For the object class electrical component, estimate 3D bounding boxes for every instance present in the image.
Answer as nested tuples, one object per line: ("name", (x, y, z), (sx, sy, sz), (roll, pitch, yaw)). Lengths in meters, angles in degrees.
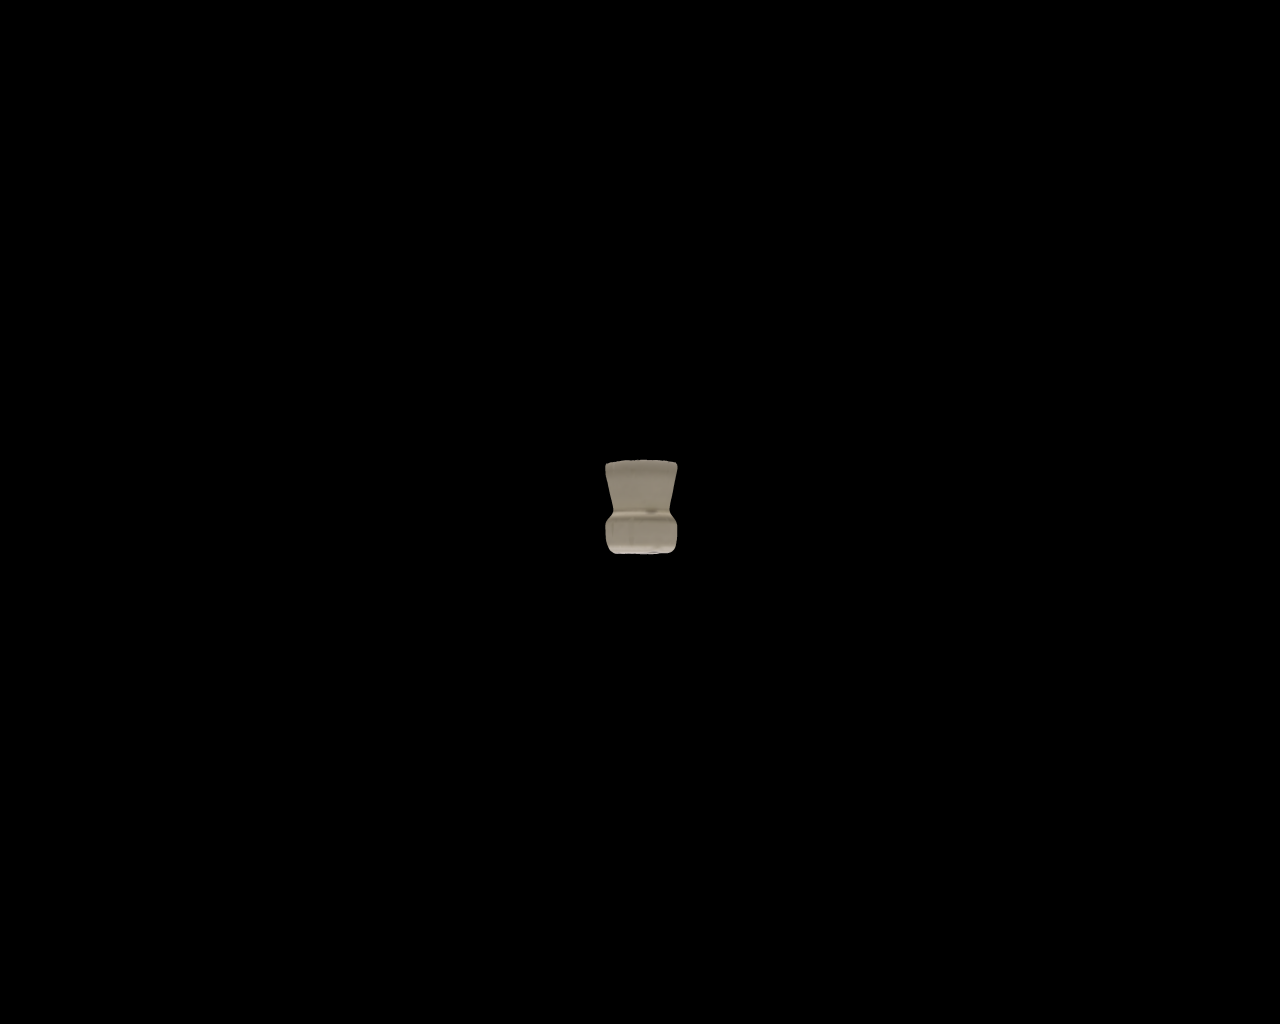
("electrical component", (0.001, -0.003, 0.650), (0.045, 0.055, 0.045), (0, -3, 0))
